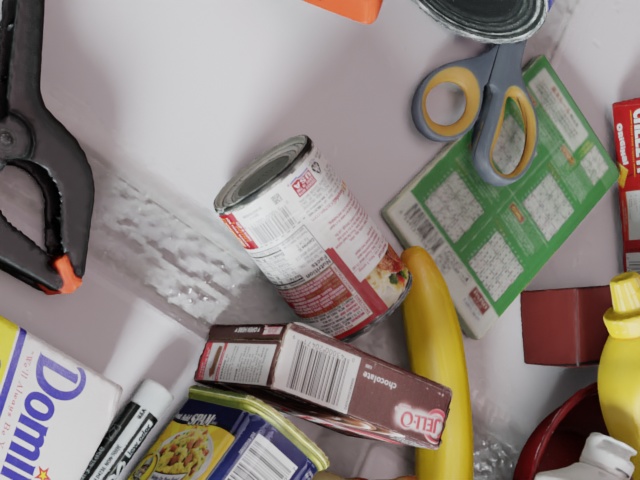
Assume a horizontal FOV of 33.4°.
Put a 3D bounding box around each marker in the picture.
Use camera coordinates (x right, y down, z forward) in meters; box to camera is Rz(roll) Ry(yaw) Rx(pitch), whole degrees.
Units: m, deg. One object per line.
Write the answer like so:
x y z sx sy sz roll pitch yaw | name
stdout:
-0.117 0.125 0.547 0.020 0.020 0.121 44 66 -22 | marker

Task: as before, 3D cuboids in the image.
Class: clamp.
-0.155 -0.057 0.526 0.120 0.039 0.171 -38 110 -23 | clamp

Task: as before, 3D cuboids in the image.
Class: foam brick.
0.180 0.056 0.718 0.078 0.053 0.051 -2 87 -33 | foam brick

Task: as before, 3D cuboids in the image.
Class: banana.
0.070 0.104 0.643 0.069 0.037 0.198 21 67 -70 | banana

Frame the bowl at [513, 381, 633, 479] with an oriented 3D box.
0.179 0.171 0.706 0.161 0.055 0.162 3 85 -32 | bowl

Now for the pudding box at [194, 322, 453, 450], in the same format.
0.001 0.080 0.582 0.113 0.090 0.039 27 71 -27 | pudding box

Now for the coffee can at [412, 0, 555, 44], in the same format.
0.123 -0.210 0.672 0.102 0.103 0.140 40 67 -23 | coffee can

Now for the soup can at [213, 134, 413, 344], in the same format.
-0.004 0.001 0.597 0.068 0.069 0.102 -46 110 -26 | soup can

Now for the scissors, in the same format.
0.110 -0.132 0.707 0.096 0.016 0.201 12 69 -17 | scissors

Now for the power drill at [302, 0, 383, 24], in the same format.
0.047 -0.211 0.599 0.187 0.185 0.057 -55 153 -20 | power drill

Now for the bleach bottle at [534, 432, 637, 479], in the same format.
0.110 0.224 0.603 0.102 0.068 0.250 29 77 -7 | bleach bottle

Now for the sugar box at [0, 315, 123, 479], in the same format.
-0.186 0.067 0.492 0.176 0.048 0.093 35 70 -24 | sugar box

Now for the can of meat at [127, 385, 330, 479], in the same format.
-0.056 0.125 0.537 0.057 0.102 0.084 46 67 -20 | can of meat

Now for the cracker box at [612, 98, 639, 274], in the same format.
0.320 -0.025 0.800 0.213 0.072 0.164 -3 88 -33 | cracker box

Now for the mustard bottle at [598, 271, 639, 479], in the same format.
0.223 0.109 0.671 0.096 0.058 0.191 -28 100 -30 | mustard bottle
